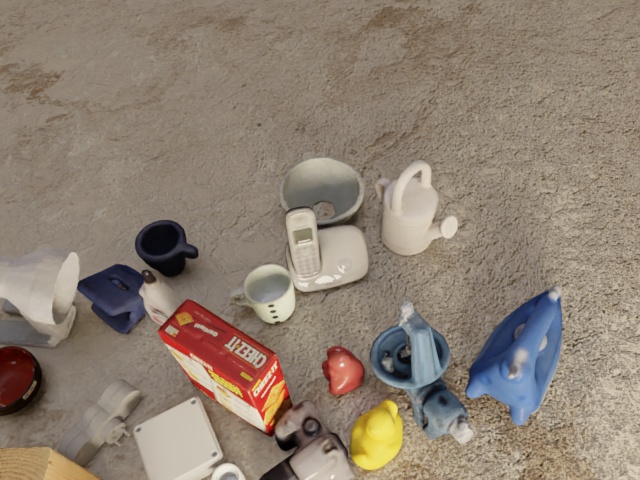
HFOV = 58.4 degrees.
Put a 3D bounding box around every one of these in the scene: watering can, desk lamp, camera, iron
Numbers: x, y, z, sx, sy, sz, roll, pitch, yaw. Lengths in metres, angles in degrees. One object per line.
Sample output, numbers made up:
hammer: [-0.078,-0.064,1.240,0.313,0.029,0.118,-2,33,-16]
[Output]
watering can: [0.169,-0.062,1.027,0.172,0.194,0.101,20,59,16]
desk lamp: [-0.483,0.094,0.944,0.203,0.214,0.118,2,55,5]
camera: [-0.033,0.325,0.827,0.137,0.101,0.143,-30,59,-16]
iron: [0.333,0.150,0.902,0.118,0.141,0.259,27,61,20]

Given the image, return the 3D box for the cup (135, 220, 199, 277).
cup: [-0.269,0.027,1.051,0.117,0.095,0.092,13,57,12]

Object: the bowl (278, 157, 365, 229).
bowl: [0.004,-0.078,1.120,0.167,0.075,0.167,-1,55,2]

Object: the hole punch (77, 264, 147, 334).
hole punch: [-0.357,0.091,1.014,0.108,0.091,0.101,30,62,22]

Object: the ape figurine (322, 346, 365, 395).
ape figurine: [0.033,0.203,0.913,0.076,0.092,0.078,12,57,12]

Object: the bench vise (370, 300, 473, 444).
bench vise: [0.162,0.184,0.841,0.207,0.220,0.122,36,65,25]

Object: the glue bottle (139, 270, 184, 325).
glue bottle: [-0.266,0.097,0.955,0.078,0.173,0.037,16,58,14]

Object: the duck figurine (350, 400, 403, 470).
duck figurine: [0.085,0.286,0.856,0.077,0.086,0.105,27,61,20]

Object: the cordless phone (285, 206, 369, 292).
cordless phone: [0.009,0.004,0.996,0.147,0.185,0.094,-15,56,-7]
